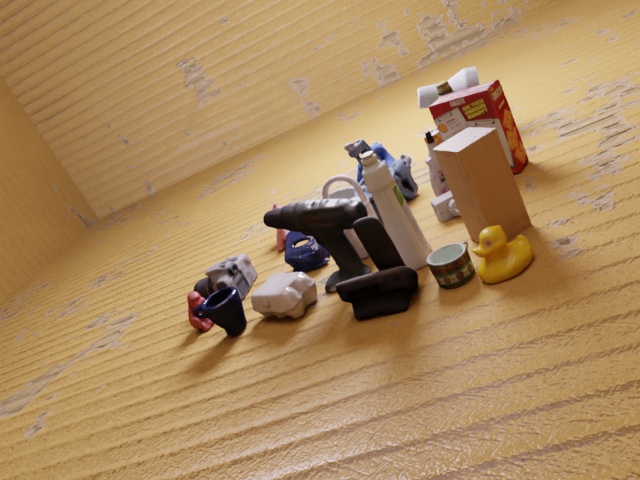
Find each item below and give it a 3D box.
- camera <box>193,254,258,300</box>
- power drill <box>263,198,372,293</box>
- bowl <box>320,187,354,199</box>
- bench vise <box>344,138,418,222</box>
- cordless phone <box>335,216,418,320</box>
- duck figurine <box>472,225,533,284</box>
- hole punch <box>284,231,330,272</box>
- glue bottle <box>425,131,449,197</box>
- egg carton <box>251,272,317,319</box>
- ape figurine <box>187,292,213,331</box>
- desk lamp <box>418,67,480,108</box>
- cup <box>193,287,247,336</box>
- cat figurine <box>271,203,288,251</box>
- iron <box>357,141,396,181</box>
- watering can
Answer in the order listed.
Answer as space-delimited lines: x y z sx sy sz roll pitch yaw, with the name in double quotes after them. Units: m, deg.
-0.254 0.103 1.478 0.136 0.101 0.143 -19 22 25 "camera"
0.011 0.004 1.214 0.229 0.209 0.076 -16 23 30 "power drill"
0.045 -0.073 1.555 0.167 0.075 0.167 -25 20 10 "bowl"
0.144 -0.174 1.458 0.121 0.220 0.208 -12 25 37 "bench vise"
0.086 0.044 1.054 0.147 0.185 0.094 -19 22 24 "cordless phone"
0.308 0.014 0.983 0.104 0.086 0.077 -30 20 -6 "duck figurine"
-0.033 0.018 1.410 0.108 0.091 0.101 -19 22 24 "hole punch"
0.284 -0.178 1.355 0.078 0.173 0.037 -29 20 -1 "glue bottle"
-0.080 0.123 1.249 0.149 0.069 0.107 -7 29 45 "egg carton"
-0.291 0.166 1.385 0.078 0.092 0.076 -36 21 -20 "ape figurine"
0.373 -0.354 1.608 0.203 0.214 0.118 -23 21 15 "desk lamp"
-0.216 0.170 1.275 0.117 0.095 0.091 -23 21 15 "cup"
-0.114 -0.048 1.636 0.067 0.118 0.127 -25 20 9 "cat figurine"
0.166 -0.214 1.641 0.118 0.142 0.258 -17 23 28 "iron"
0.074 -0.058 1.305 0.101 0.194 0.172 -28 20 2 "watering can"
